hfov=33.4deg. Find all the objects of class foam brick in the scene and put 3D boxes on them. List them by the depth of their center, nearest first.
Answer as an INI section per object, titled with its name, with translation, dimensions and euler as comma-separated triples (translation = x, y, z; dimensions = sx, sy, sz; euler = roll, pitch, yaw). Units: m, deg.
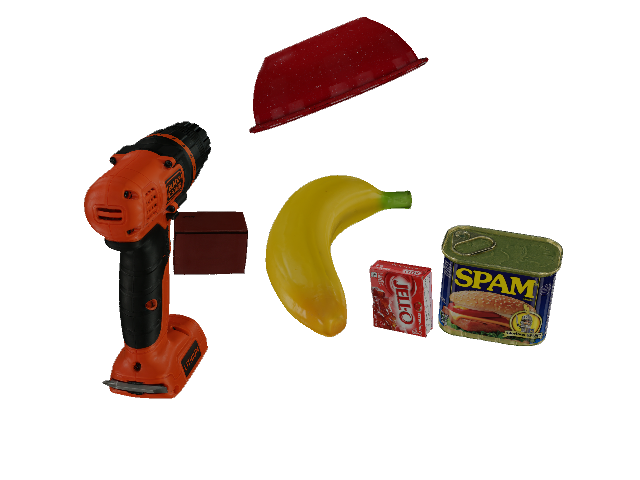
[foam brick]
translation = -0.119, 0.002, 1.145
dimensions = 0.078, 0.051, 0.053
euler = 0, 25, -8

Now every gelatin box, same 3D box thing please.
[gelatin box]
translation = 0.102, 0.072, 1.340
dimensions = 0.073, 0.089, 0.030
euler = 10, 31, 27

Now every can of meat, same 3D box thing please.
[can of meat]
translation = 0.155, 0.041, 0.936
dimensions = 0.102, 0.084, 0.057
euler = 9, 34, 12

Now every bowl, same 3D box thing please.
[bowl]
translation = 0.005, -0.145, 0.894
dimensions = 0.162, 0.055, 0.162
euler = -22, 9, 3

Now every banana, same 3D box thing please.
[banana]
translation = 0.003, -0.002, 0.630
dimensions = 0.070, 0.037, 0.197
euler = 3, 25, 16

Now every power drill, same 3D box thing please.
[power drill]
translation = -0.124, 0.012, 0.823
dimensions = 0.057, 0.188, 0.184
euler = 3, 22, 13
